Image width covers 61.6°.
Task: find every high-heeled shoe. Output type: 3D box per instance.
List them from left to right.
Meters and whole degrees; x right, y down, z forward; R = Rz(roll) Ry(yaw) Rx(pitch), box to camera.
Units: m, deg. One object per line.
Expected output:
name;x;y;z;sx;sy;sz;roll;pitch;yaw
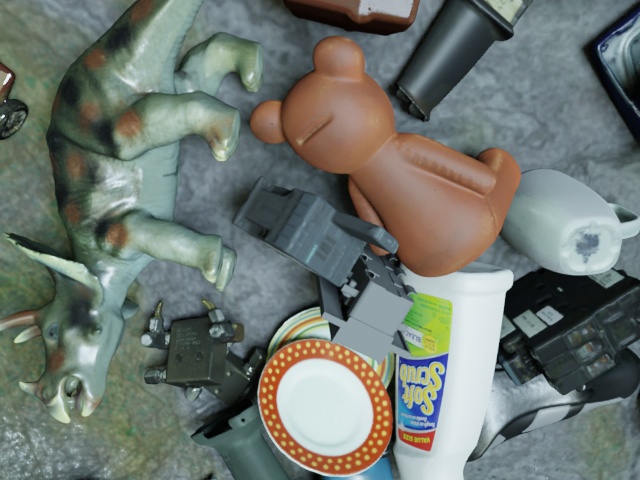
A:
high-heeled shoe;0.202;0.164;0.566;0.249;0.145;0.086;-27;72;34

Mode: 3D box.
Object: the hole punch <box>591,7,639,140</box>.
hole punch;0.302;-0.145;0.442;0.142;0.092;0.115;-39;136;8

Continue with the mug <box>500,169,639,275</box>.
mug;0.221;-0.010;0.465;0.110;0.107;0.080;3;111;0

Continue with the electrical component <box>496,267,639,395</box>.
electrical component;0.218;0.074;0.491;0.134;0.115;0.058;-34;103;10

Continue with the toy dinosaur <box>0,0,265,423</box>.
toy dinosaur;-0.155;-0.067;0.433;0.192;0.131;0.404;10;102;-2

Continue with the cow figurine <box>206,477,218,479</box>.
cow figurine;-0.184;0.312;0.582;0.195;0.085;0.127;15;114;-6

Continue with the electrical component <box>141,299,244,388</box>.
electrical component;-0.124;0.098;0.510;0.102;0.078;0.045;-4;154;25

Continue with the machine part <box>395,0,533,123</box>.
machine part;0.113;-0.165;0.445;0.084;0.039;0.139;28;105;-20

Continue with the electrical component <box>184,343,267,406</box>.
electrical component;-0.097;0.135;0.543;0.063;0.021;0.094;37;105;3

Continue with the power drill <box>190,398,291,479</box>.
power drill;-0.021;0.243;0.513;0.232;0.086;0.207;-31;91;37

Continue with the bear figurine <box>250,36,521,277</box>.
bear figurine;0.054;-0.066;0.426;0.196;0.132;0.120;45;125;-6

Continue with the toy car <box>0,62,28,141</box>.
toy car;-0.333;-0.075;0.454;0.089;0.053;0.202;41;105;-11

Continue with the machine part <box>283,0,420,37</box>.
machine part;0.031;-0.236;0.329;0.087;0.201;0.201;9;109;-3

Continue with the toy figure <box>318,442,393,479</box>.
toy figure;0.031;0.274;0.576;0.089;0.082;0.180;6;115;9

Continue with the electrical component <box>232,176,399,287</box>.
electrical component;-0.001;-0.001;0.401;0.074;0.119;0.047;36;83;-49
